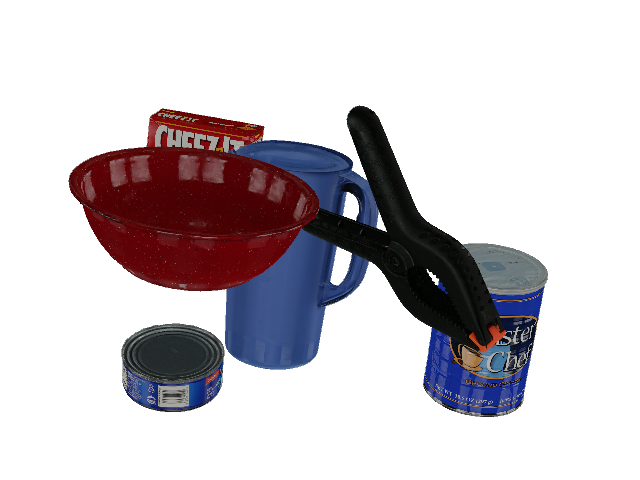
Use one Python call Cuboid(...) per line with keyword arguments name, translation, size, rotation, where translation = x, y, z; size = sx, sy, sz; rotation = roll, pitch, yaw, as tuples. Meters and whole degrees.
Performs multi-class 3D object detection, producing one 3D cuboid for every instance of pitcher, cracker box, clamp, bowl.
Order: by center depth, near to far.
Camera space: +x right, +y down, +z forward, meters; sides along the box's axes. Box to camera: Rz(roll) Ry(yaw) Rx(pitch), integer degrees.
Cuboid(name="bowl", translation=(-0.084, -0.010, 0.698), size=(0.162, 0.055, 0.162), rotation=(7, 22, -3))
Cuboid(name="clamp", translation=(0.069, 0.000, 0.853), size=(0.036, 0.210, 0.165), rotation=(-35, -21, -31))
Cuboid(name="pitcher", translation=(-0.034, 0.018, 1.184), size=(0.144, 0.243, 0.149), rotation=(0, 19, -20))
Cuboid(name="cracker box", translation=(-0.182, -0.077, 1.609), size=(0.164, 0.214, 0.072), rotation=(10, 19, 6))

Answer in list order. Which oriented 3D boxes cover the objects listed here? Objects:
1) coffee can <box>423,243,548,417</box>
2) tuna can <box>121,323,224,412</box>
Cuboid(name="coffee can", translation=(0.160, 0.087, 1.050), size=(0.103, 0.140, 0.103), rotation=(5, 24, -2))
Cuboid(name="tuna can", translation=(-0.124, 0.107, 0.899), size=(0.086, 0.034, 0.086), rotation=(4, 28, -2))
